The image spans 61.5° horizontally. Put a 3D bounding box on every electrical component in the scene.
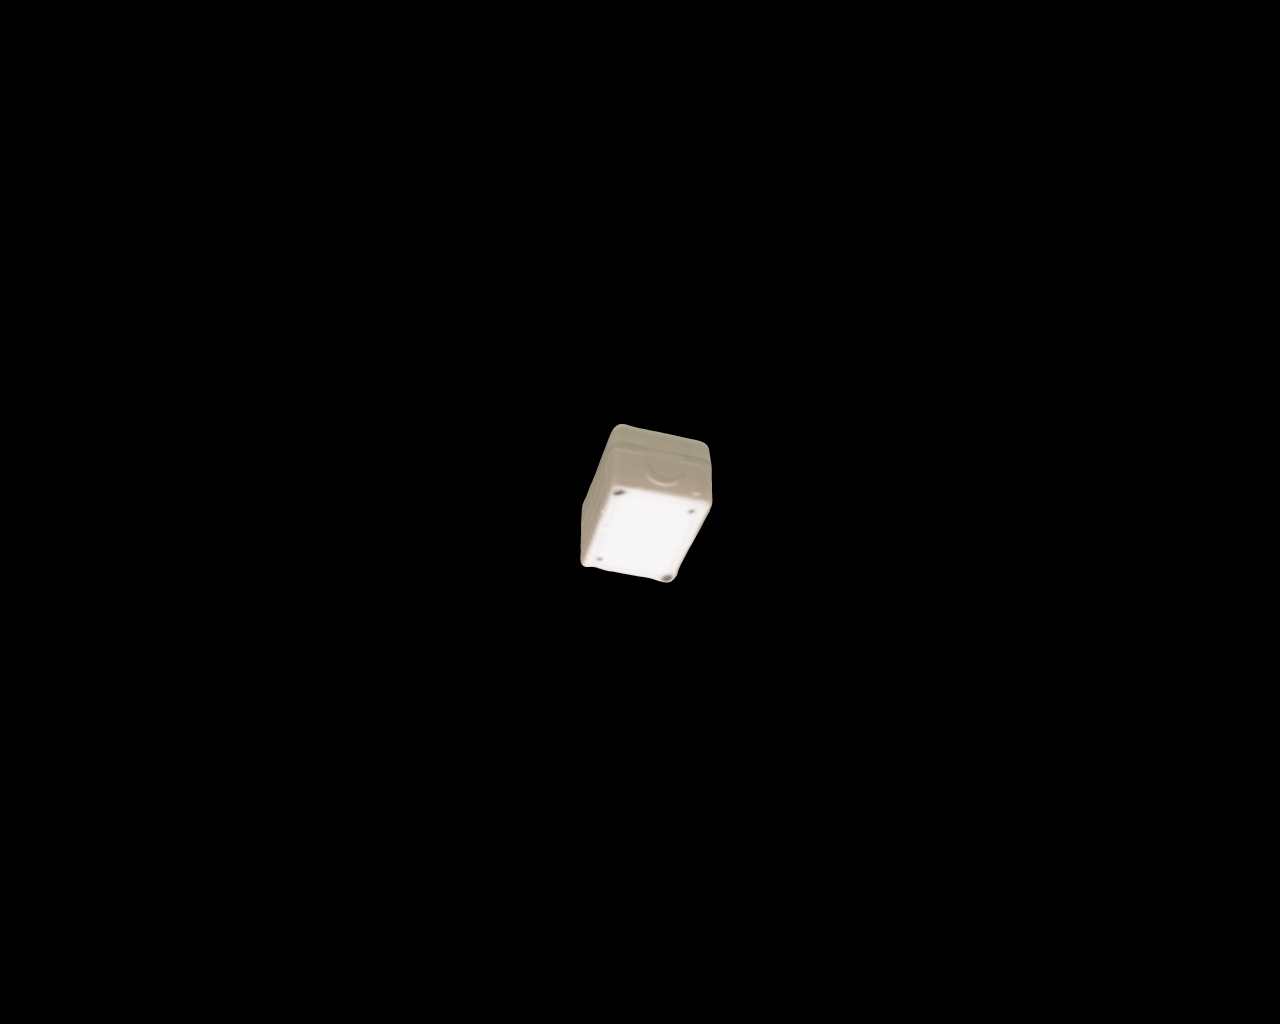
[{"bbox_3d":[0.001,-0.003,0.650,0.062,0.061,0.096,11,-43,-12],"label":"electrical component"}]
